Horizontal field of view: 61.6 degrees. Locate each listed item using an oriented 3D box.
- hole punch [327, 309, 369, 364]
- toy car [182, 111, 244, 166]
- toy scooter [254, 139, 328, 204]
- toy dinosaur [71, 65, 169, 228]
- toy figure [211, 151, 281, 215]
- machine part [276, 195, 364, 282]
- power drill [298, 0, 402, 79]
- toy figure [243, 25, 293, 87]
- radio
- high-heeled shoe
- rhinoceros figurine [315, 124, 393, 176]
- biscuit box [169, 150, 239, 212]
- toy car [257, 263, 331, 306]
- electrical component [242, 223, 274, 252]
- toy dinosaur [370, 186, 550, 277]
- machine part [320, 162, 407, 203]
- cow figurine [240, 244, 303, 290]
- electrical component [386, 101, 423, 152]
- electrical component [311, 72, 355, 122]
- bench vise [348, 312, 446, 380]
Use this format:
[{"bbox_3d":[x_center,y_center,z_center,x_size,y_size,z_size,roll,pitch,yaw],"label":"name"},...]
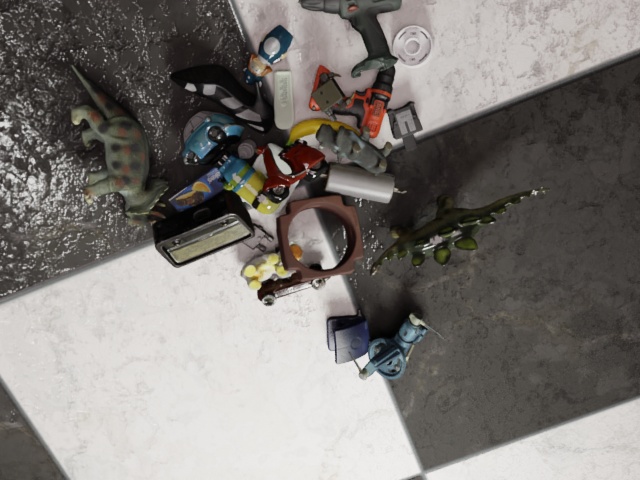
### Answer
[{"bbox_3d":[0.081,0.272,1.480,0.116,0.092,0.142,-6,105,-5],"label":"hole punch"},{"bbox_3d":[-0.270,-0.253,1.287,0.162,0.109,0.103,-35,84,20],"label":"toy car"},{"bbox_3d":[-0.076,-0.179,1.249,0.184,0.075,0.135,-36,89,-26],"label":"toy scooter"},{"bbox_3d":[-0.470,-0.211,1.279,0.192,0.131,0.404,-7,105,-14],"label":"toy dinosaur"},{"bbox_3d":[-0.171,-0.131,1.265,0.082,0.089,0.180,-42,108,17],"label":"toy figure"},{"bbox_3d":[-0.003,-0.004,1.344,0.201,0.087,0.201,-9,84,-13],"label":"machine part"},{"bbox_3d":[0.082,-0.480,1.222,0.232,0.086,0.207,-14,84,-4],"label":"power drill"},{"bbox_3d":[-0.127,-0.427,1.255,0.154,0.057,0.064,-49,66,13],"label":"toy figure"},{"bbox_3d":[-0.291,-0.023,1.336,0.230,0.073,0.131,-23,149,3],"label":"radio"},{"bbox_3d":[-0.230,-0.331,1.289,0.249,0.086,0.145,11,140,11],"label":"high-heeled shoe"},{"bbox_3d":[0.081,-0.221,1.281,0.190,0.112,0.073,24,73,-19],"label":"rhinoceros figurine"},{"bbox_3d":[-0.276,-0.140,1.335,0.203,0.063,0.059,-34,108,8],"label":"biscuit box"},{"bbox_3d":[-0.071,0.113,1.415,0.202,0.089,0.053,-19,112,4],"label":"toy car"},{"bbox_3d":[-0.172,-0.011,1.405,0.094,0.021,0.063,35,103,-12],"label":"electrical component"},{"bbox_3d":[0.327,-0.026,1.337,0.471,0.199,0.105,-32,110,9],"label":"toy dinosaur"},{"bbox_3d":[0.098,-0.144,1.349,0.243,0.079,0.079,10,107,-7],"label":"machine part"},{"bbox_3d":[-0.127,0.061,1.404,0.167,0.098,0.068,-28,104,-14],"label":"cow figurine"},{"bbox_3d":[0.212,-0.275,1.328,0.075,0.048,0.119,-17,107,3],"label":"electrical component"},{"bbox_3d":[0.028,-0.333,1.231,0.078,0.045,0.102,-37,97,28],"label":"electrical component"},{"bbox_3d":[0.191,0.298,1.432,0.129,0.240,0.223,51,131,17],"label":"bench vise"}]
